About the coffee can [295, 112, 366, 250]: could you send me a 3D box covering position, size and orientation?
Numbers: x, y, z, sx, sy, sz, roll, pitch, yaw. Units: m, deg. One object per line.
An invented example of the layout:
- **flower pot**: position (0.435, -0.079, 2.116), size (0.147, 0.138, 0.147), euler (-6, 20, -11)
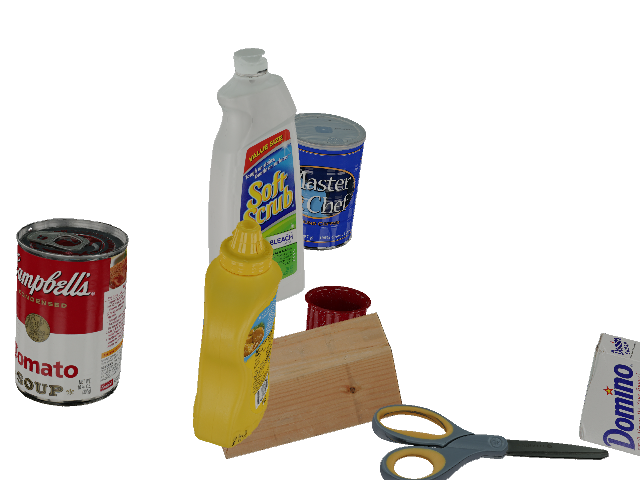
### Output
- **coffee can**: position (-0.004, -0.073, 1.312), size (0.102, 0.140, 0.103), euler (6, 28, -3)

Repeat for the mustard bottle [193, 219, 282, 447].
- **mustard bottle**: position (-0.065, 0.067, 0.856), size (0.058, 0.192, 0.096), euler (16, 35, 11)

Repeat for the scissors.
- **scissors**: position (0.137, 0.187, 0.901), size (0.202, 0.016, 0.096), euler (13, 40, 12)

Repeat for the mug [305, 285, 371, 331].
- **mug**: position (0.032, 0.122, 1.494), size (0.117, 0.081, 0.093), euler (16, 23, 29)

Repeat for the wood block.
- **wood block**: position (-0.020, 0.163, 1.207), size (0.206, 0.091, 0.090), euler (-14, 26, -2)

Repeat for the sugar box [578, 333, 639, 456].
- **sugar box**: position (0.316, 0.147, 0.910), size (0.176, 0.093, 0.048), euler (12, 23, 17)

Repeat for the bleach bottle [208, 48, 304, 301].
- **bleach bottle**: position (-0.069, -0.060, 1.038), size (0.102, 0.251, 0.068), euler (-16, 29, -26)

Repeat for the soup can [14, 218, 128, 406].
- **soup can**: position (-0.159, 0.045, 0.676), size (0.068, 0.102, 0.068), euler (6, 19, -2)
